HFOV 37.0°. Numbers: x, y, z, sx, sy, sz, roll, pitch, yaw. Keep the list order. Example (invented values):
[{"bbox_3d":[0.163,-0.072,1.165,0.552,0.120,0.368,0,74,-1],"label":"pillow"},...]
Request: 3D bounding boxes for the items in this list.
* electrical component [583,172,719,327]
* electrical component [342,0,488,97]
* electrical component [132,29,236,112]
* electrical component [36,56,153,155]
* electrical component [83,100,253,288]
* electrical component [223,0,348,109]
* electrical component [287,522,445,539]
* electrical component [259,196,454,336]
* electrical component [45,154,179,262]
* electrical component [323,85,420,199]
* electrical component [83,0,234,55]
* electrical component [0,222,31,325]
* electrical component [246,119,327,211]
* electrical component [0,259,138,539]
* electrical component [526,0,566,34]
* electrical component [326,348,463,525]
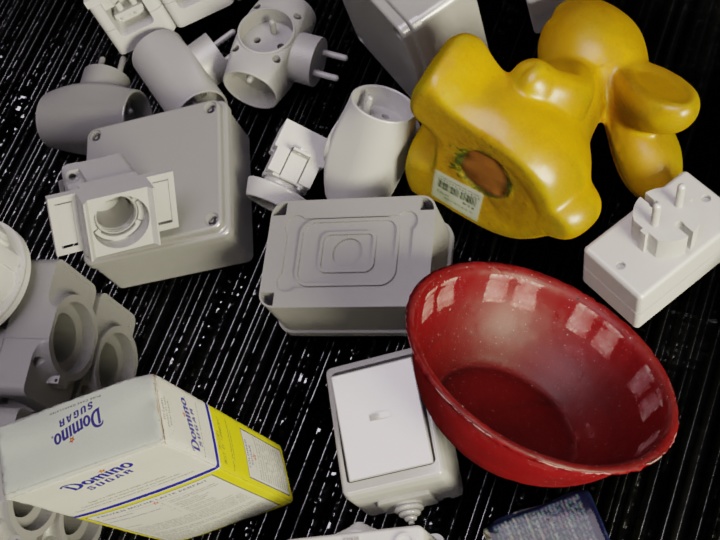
[{"bbox_3d":[0.176,-0.022,0.624,0.083,0.075,0.047,-36,60,-12],"label":"electrical component"},{"bbox_3d":[0.035,-0.175,0.731,0.056,0.108,0.108,-35,60,-3],"label":"electrical component"},{"bbox_3d":[-0.122,-0.151,0.809,0.079,0.043,0.077,-36,60,-1],"label":"electrical component"},{"bbox_3d":[-0.199,-0.131,0.825,0.077,0.043,0.079,2,66,19],"label":"electrical component"},{"bbox_3d":[-0.135,-0.053,0.760,0.109,0.056,0.108,-11,63,13],"label":"electrical component"},{"bbox_3d":[-0.049,-0.157,0.787,0.079,0.044,0.077,17,66,12],"label":"electrical component"},{"bbox_3d":[0.003,0.193,0.604,0.100,0.048,0.099,-10,64,14],"label":"electrical component"},{"bbox_3d":[0.000,0.000,0.690,0.113,0.057,0.078,-1,66,18],"label":"electrical component"},{"bbox_3d":[-0.162,-0.043,0.692,0.081,0.042,0.064,-15,37,-23],"label":"electrical component"},{"bbox_3d":[0.015,-0.086,0.721,0.044,0.077,0.079,32,41,17],"label":"electrical component"},{"bbox_3d":[-0.134,-0.238,0.835,0.150,0.061,0.089,-23,47,7],"label":"electrical component"},{"bbox_3d":[-0.247,-0.001,0.653,0.080,0.051,0.080,-8,64,16],"label":"electrical component"},{"bbox_3d":[-0.048,-0.068,0.740,0.048,0.066,0.055,26,83,-9],"label":"electrical component"},{"bbox_3d":[-0.205,0.097,0.685,0.060,0.105,0.186,0,66,19],"label":"electrical component"},{"bbox_3d":[0.131,-0.215,0.735,0.047,0.076,0.065,-14,63,12],"label":"electrical component"},{"bbox_3d":[0.020,0.101,0.634,0.062,0.061,0.096,-15,62,11],"label":"electrical component"}]
